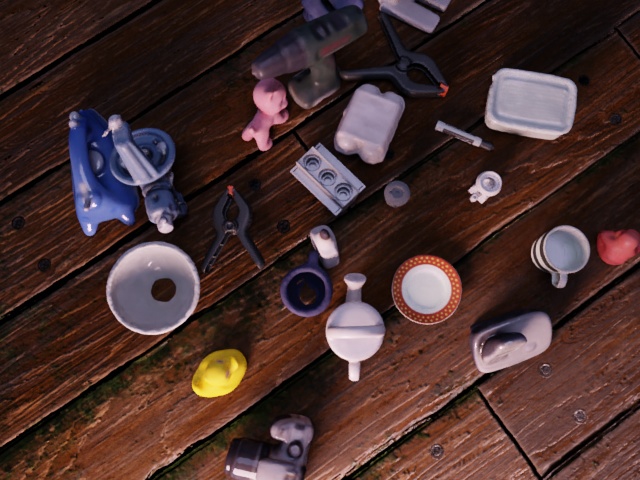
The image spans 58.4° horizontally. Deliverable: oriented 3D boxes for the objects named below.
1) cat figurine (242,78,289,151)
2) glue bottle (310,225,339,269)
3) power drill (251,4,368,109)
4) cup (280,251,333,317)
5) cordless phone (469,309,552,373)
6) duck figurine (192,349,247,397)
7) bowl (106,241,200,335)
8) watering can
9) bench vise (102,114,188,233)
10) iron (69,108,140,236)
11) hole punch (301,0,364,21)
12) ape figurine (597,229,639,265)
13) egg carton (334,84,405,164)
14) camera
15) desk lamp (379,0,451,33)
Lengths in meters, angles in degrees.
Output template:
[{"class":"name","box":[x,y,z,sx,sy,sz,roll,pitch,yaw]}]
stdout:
[{"class":"cat figurine","box":[-0.103,-0.248,1.081,0.067,0.118,0.128,26,82,5]},{"class":"glue bottle","box":[0.009,0.004,1.009,0.037,0.173,0.078,-24,81,-3]},{"class":"power drill","box":[-0.017,-0.325,1.047,0.230,0.208,0.075,-36,82,-5]},{"class":"cup","box":[-0.020,0.081,1.036,0.091,0.095,0.118,10,81,2]},{"class":"cordless phone","box":[0.338,0.170,0.973,0.147,0.185,0.094,-22,81,-3]},{"class":"duck figurine","box":[-0.183,0.238,1.015,0.104,0.086,0.077,-34,82,-5]},{"class":"bowl","box":[-0.294,0.090,1.046,0.167,0.075,0.167,0,80,0]},{"class":"watering can","box":[0.057,0.147,0.974,0.101,0.194,0.173,-21,81,-3]},{"class":"bench vise","box":[-0.297,-0.126,1.009,0.121,0.220,0.207,-37,82,-5]},{"class":"iron","box":[-0.423,-0.147,1.053,0.118,0.141,0.258,-16,81,-2]},{"class":"hole punch","box":[0.024,-0.456,1.129,0.101,0.091,0.108,-37,82,-5]},{"class":"ape figurine","box":[0.553,0.005,1.047,0.077,0.092,0.076,33,82,6]},{"class":"egg carton","box":[0.094,-0.223,1.100,0.107,0.069,0.150,21,81,4]},{"class":"camera","box":[-0.089,0.371,0.984,0.136,0.101,0.143,12,81,3]},{"class":"desk lamp","box":[0.161,-0.525,1.077,0.203,0.213,0.118,28,82,5]}]
